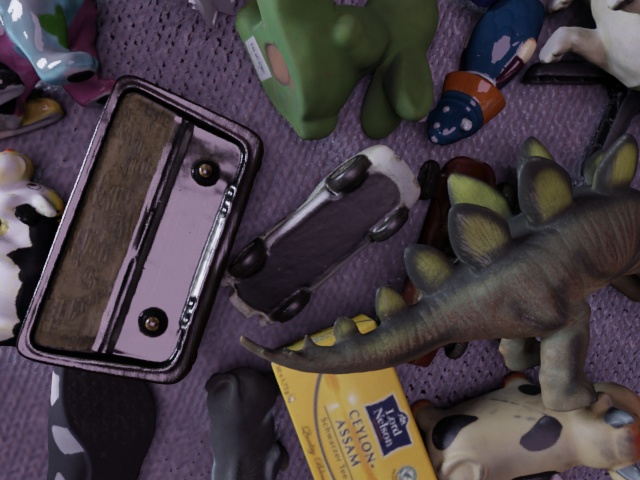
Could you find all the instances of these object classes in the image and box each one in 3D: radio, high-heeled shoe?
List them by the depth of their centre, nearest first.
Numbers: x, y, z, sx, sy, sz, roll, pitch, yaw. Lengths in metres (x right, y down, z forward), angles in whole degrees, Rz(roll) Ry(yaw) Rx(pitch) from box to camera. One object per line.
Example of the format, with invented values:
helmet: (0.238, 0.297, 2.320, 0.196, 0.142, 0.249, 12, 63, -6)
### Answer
radio: (-0.141, -0.003, 0.449, 0.131, 0.073, 0.229, 20, 86, -18)
high-heeled shoe: (-0.221, 0.201, 0.494, 0.145, 0.086, 0.249, -30, 68, 34)

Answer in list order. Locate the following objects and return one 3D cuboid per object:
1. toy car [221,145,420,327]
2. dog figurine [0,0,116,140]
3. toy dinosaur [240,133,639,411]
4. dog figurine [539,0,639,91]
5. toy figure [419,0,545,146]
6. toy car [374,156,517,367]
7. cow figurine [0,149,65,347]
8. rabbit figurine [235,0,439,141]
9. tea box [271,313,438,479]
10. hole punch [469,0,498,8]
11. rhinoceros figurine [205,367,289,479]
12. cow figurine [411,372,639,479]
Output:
toy car: (-0.001, -0.001, 0.481, 0.202, 0.056, 0.073, -40, 104, 8)
dog figurine: (-0.258, -0.210, 0.442, 0.192, 0.108, 0.219, -19, 89, 0)
toy dinosaur: (0.173, 0.027, 0.445, 0.471, 0.105, 0.198, -27, 102, -17)
dog figurine: (0.308, -0.186, 0.456, 0.190, 0.121, 0.172, 23, 82, -10)
toy figure: (0.149, -0.148, 0.488, 0.058, 0.064, 0.154, 30, 89, -18)
toy car: (0.115, 0.021, 0.499, 0.089, 0.053, 0.202, 18, 90, -7)
cow figurine: (-0.258, 0.011, 0.467, 0.098, 0.068, 0.167, 17, 95, -10)
rabbit figurine: (0.040, -0.168, 0.458, 0.170, 0.121, 0.159, -29, 98, -17)
tea box: (0.030, 0.161, 0.468, 0.098, 0.068, 0.169, -22, 89, -5)
hole punch: (0.146, -0.281, 0.472, 0.142, 0.116, 0.092, -40, 136, 1)
rhinoceros figurine: (-0.061, 0.205, 0.467, 0.073, 0.112, 0.190, -3, 85, -6)
cow figurine: (0.189, 0.170, 0.472, 0.195, 0.127, 0.085, -15, 97, 0)
